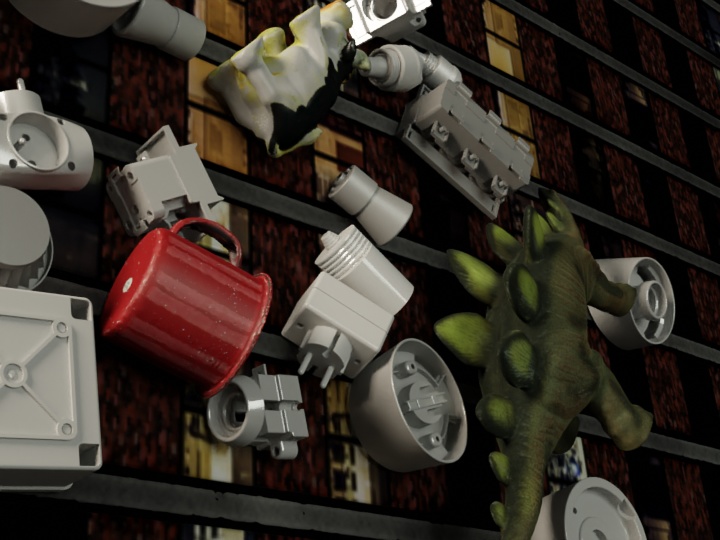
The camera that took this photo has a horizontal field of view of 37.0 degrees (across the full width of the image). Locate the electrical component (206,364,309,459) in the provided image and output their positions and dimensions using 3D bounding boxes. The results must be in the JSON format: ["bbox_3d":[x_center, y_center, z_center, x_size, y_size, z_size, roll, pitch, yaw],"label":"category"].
[{"bbox_3d":[-0.071,0.097,0.737,0.055,0.048,0.066,12,60,-49],"label":"electrical component"}]

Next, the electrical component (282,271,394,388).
[{"bbox_3d":[-0.023,0.054,0.795,0.066,0.047,0.076,33,47,-7],"label":"electrical component"}]

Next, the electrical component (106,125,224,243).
[{"bbox_3d":[-0.140,-0.055,0.758,0.064,0.042,0.081,-22,83,-46],"label":"electrical component"}]

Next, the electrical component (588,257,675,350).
[{"bbox_3d":[0.280,0.033,1.114,0.099,0.064,0.099,10,75,-43],"label":"electrical component"}]

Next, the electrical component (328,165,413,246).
[{"bbox_3d":[0.006,-0.057,0.901,0.065,0.044,0.044,39,46,-15],"label":"electrical component"}]

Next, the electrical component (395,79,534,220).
[{"bbox_3d":[0.101,-0.117,1.009,0.121,0.063,0.078,39,46,-22],"label":"electrical component"}]

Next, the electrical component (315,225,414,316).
[{"bbox_3d":[0.000,0.000,0.860,0.081,0.043,0.043,45,44,-15],"label":"electrical component"}]

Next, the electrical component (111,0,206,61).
[{"bbox_3d":[-0.151,-0.187,0.823,0.065,0.044,0.044,20,55,-41],"label":"electrical component"}]

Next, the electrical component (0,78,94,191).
[{"bbox_3d":[-0.221,-0.090,0.697,0.077,0.044,0.079,-2,70,-45],"label":"electrical component"}]

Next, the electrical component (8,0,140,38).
[{"bbox_3d":[-0.209,-0.218,0.767,0.108,0.060,0.108,21,54,-33],"label":"electrical component"}]

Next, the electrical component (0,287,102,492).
[{"bbox_3d":[-0.209,0.067,0.611,0.109,0.056,0.108,10,61,-40],"label":"electrical component"}]

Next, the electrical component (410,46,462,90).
[{"bbox_3d":[0.068,-0.194,1.042,0.061,0.035,0.035,36,47,-21],"label":"electrical component"}]

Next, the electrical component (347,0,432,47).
[{"bbox_3d":[0.029,-0.243,1.007,0.064,0.081,0.042,6,62,-67],"label":"electrical component"}]

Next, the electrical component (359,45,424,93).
[{"bbox_3d":[0.026,-0.186,0.990,0.062,0.043,0.043,-8,73,-45],"label":"electrical component"}]

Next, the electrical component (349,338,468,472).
[{"bbox_3d":[0.041,0.105,0.825,0.099,0.064,0.099,22,54,-34],"label":"electrical component"}]

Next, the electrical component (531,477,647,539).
[{"bbox_3d":[0.183,0.232,0.893,0.108,0.060,0.108,22,54,-34],"label":"electrical component"}]
